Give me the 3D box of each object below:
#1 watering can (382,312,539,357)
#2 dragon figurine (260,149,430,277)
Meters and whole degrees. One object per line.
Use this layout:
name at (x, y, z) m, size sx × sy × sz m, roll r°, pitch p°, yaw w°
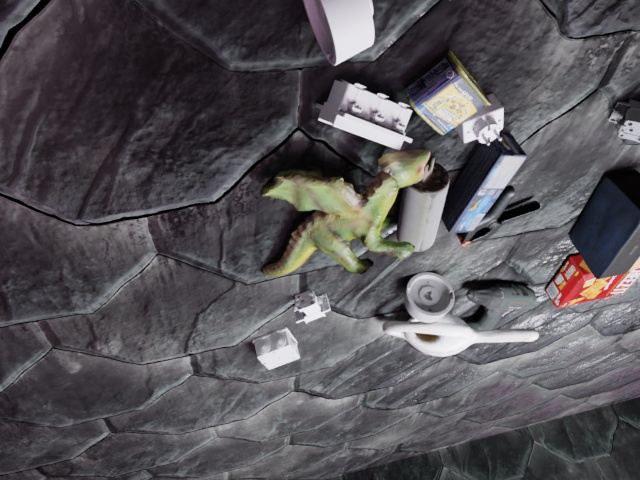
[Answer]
watering can at (0.328, 0.229, 1.242) m, size 0.347 × 0.105 × 0.221 m, roll 2°, pitch 165°, yaw 14°
dragon figurine at (0.003, -0.043, 0.851) m, size 0.407 × 0.125 × 0.239 m, roll -20°, pitch 135°, yaw 26°
